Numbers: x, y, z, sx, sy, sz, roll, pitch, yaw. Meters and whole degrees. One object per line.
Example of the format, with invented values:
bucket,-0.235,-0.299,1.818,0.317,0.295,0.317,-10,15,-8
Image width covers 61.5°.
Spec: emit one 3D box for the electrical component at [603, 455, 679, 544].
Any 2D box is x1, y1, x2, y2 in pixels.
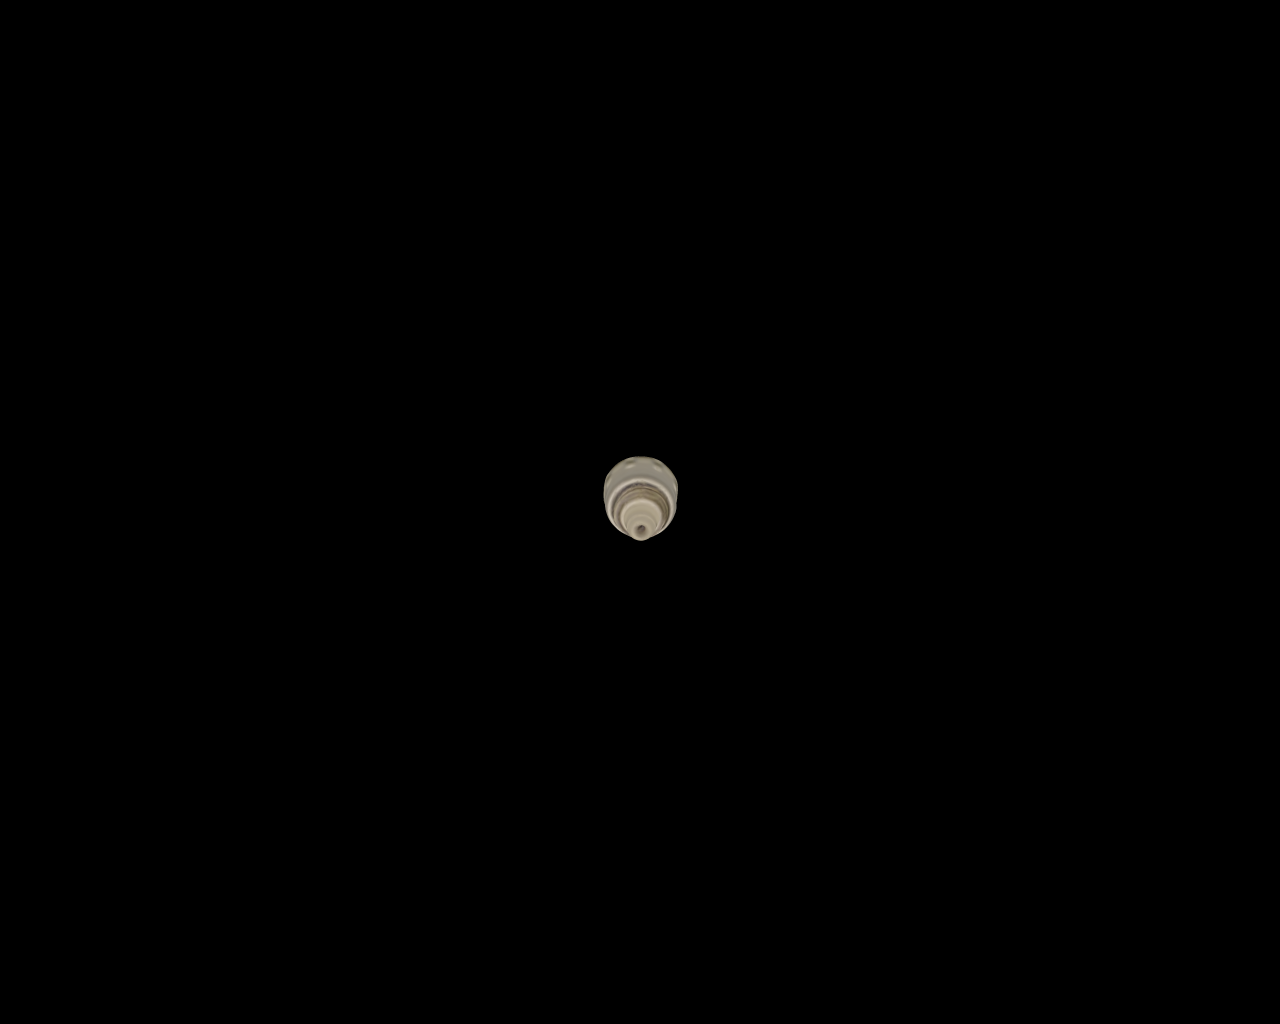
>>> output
electrical component,0.001,-0.003,0.650,0.048,0.048,0.062,0,27,0
